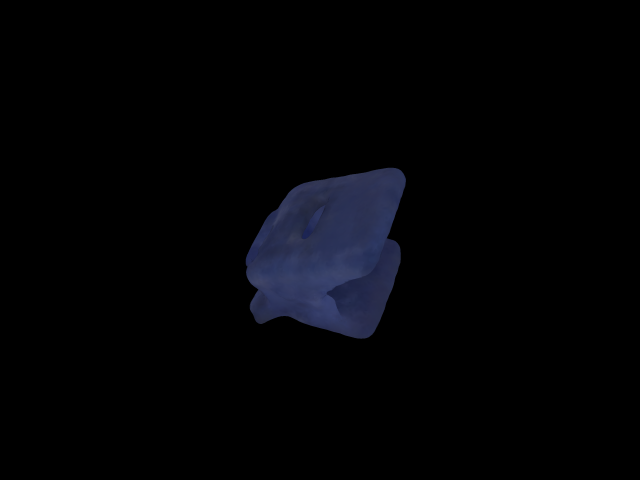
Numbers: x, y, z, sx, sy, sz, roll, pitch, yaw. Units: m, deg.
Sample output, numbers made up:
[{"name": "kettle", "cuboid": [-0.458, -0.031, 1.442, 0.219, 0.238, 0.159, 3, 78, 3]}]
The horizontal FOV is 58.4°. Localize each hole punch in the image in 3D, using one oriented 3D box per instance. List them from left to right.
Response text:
[{"name": "hole punch", "cuboid": [0.004, 0.001, 0.400, 0.101, 0.091, 0.109, 13, 47, 13]}]
